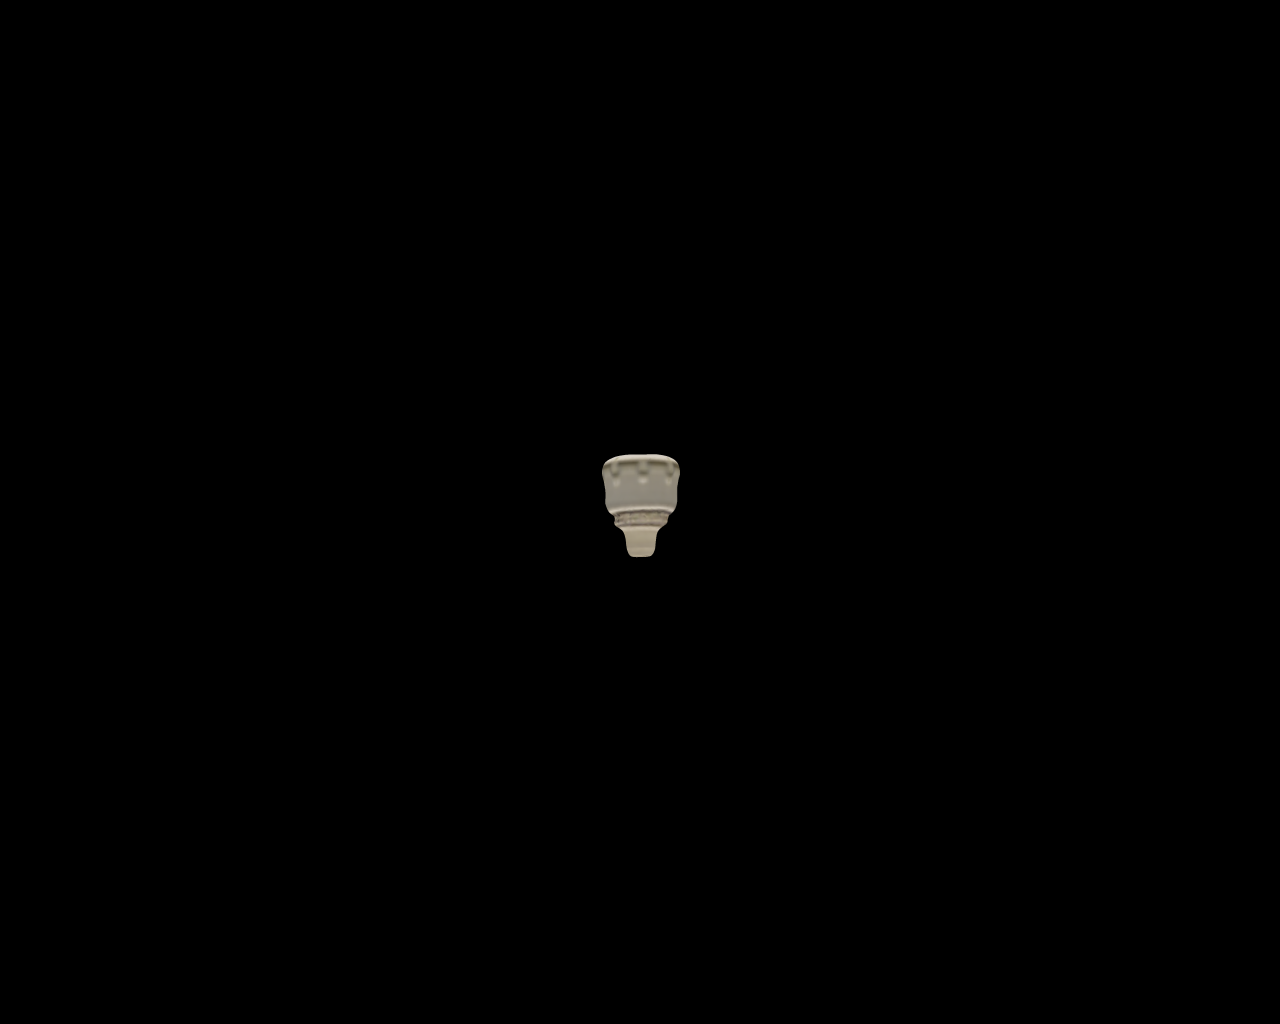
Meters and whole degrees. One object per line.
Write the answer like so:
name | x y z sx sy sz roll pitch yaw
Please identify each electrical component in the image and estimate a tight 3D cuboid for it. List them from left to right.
electrical component | 0.001 -0.003 0.650 0.048 0.062 0.048 0 -7 0
